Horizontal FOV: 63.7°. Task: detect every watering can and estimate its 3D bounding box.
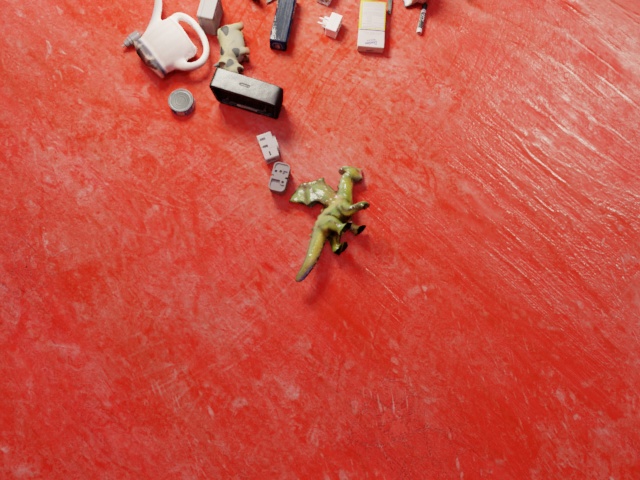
[{"bbox_3d":[-0.528,-0.693,1.737,0.225,0.103,0.349,-39,83,-8],"label":"watering can"}]

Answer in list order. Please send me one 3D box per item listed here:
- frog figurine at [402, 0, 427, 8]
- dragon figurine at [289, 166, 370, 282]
[{"bbox_3d":[0.335,-0.892,1.768,0.123,0.158,0.139,16,79,1],"label":"frog figurine"},{"bbox_3d":[0.005,-0.082,1.635,0.413,0.120,0.246,-42,65,-11],"label":"dragon figurine"}]
